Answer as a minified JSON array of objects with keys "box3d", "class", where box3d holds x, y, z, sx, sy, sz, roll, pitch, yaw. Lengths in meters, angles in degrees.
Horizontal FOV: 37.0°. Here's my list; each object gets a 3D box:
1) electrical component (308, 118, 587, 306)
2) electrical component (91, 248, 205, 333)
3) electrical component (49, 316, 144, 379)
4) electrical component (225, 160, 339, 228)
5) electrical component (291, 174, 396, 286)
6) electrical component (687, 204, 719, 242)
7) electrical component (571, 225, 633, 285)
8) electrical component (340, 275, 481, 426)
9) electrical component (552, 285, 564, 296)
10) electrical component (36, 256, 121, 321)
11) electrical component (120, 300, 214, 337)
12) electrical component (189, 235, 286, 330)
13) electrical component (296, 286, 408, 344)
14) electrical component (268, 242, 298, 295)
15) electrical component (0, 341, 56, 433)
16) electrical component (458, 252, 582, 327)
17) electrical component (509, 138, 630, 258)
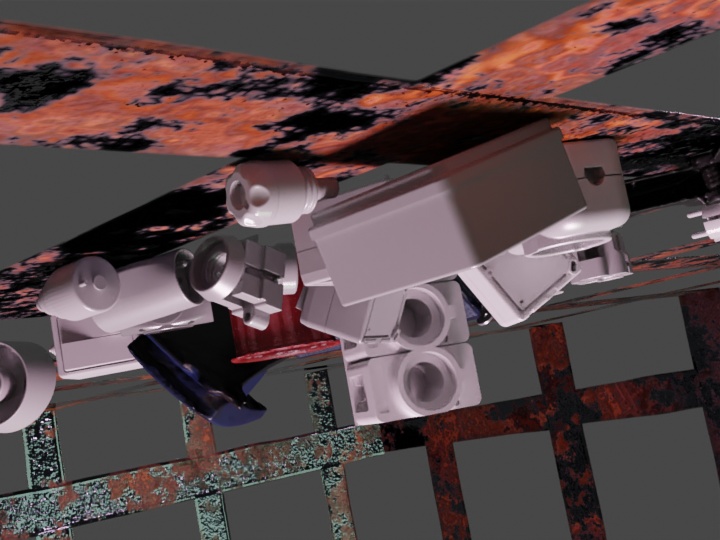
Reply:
[{"box3d":[0.047,-0.031,0.587,0.109,0.056,0.109,-26,-175,-43],"class":"electrical component"},{"box3d":[-0.150,0.013,0.803,0.077,0.043,0.079,-17,180,20],"class":"electrical component"},{"box3d":[-0.245,0.066,1.000,0.096,0.061,0.061,-11,173,2],"class":"electrical component"},{"box3d":[-0.038,-0.042,0.568,0.061,0.035,0.035,-8,173,-37],"class":"electrical component"},{"box3d":[0.012,-0.021,0.690,0.096,0.061,0.062,-15,171,33],"class":"electrical component"},{"box3d":[0.317,-0.046,0.916,0.077,0.065,0.047,-16,171,38],"class":"electrical component"},{"box3d":[0.228,-0.019,1.035,0.058,0.057,0.078,-14,172,26],"class":"electrical component"},{"box3d":[0.034,0.041,0.853,0.089,0.150,0.062,-8,173,-22],"class":"electrical component"},{"box3d":[0.115,-0.012,0.846,0.079,0.077,0.044,-15,172,34],"class":"electrical component"},{"box3d":[-0.203,0.016,0.759,0.078,0.040,0.040,-17,170,41],"class":"electrical component"},{"box3d":[-0.161,0.027,0.879,0.077,0.044,0.079,-9,176,-8],"class":"electrical component"},{"box3d":[-0.086,0.004,0.762,0.048,0.066,0.055,-16,151,40],"class":"electrical component"},{"box3d":[0.000,0.000,0.773,0.061,0.096,0.062,17,-175,25],"class":"electrical component"},{"box3d":[-0.074,0.000,0.826,0.046,0.040,0.040,-3,171,-13],"class":"electrical component"},{"box3d":[-0.373,0.120,1.126,0.099,0.099,0.064,-12,167,13],"class":"electrical component"},{"box3d":[0.101,-0.014,0.776,0.062,0.096,0.061,-39,178,-11],"class":"electrical component"},{"box3d":[0.129,-0.043,0.699,0.054,0.059,0.095,-8,172,-20],"class":"electrical component"}]
